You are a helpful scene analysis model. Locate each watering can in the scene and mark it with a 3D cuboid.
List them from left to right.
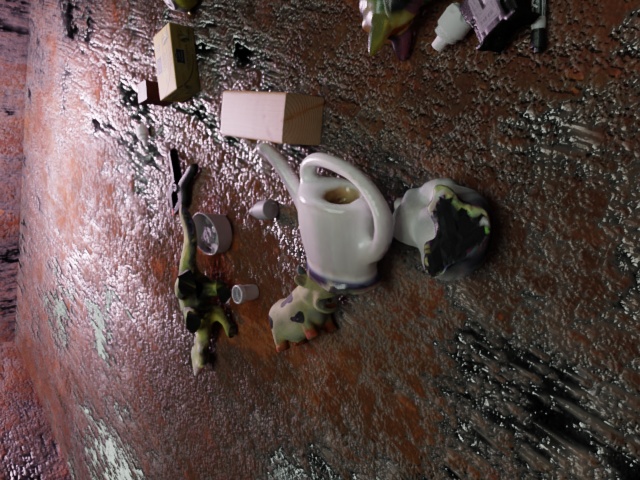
[{"bbox_3d":[0.003,-0.043,0.851,0.351,0.105,0.220,30,133,50],"label":"watering can"}]

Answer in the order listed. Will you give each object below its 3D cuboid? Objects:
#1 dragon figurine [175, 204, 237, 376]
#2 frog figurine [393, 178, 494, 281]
[{"bbox_3d":[-0.314,0.126,1.243,0.241,0.123,0.411,-12,89,57],"label":"dragon figurine"},{"bbox_3d":[0.166,-0.017,0.722,0.160,0.123,0.137,-151,49,-83],"label":"frog figurine"}]
